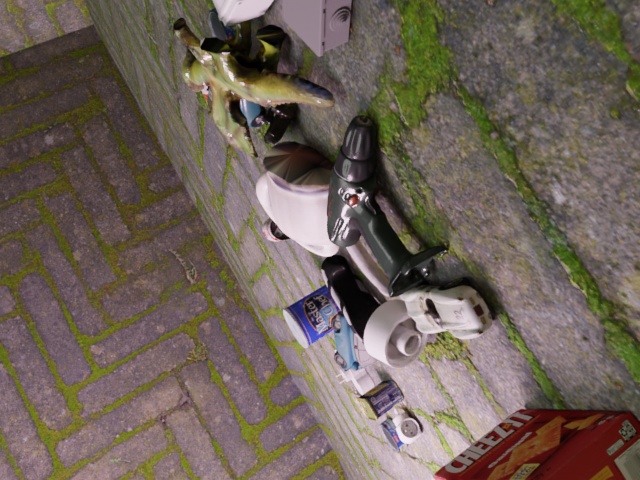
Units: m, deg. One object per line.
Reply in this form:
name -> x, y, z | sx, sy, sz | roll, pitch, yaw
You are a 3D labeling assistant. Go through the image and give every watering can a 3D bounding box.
watering can -> 0.003, -0.047, 0.931 | 0.351, 0.105, 0.219 | 32, 146, 31

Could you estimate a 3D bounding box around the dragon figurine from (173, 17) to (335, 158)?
dragon figurine -> -0.129, -0.249, 0.891 | 0.416, 0.123, 0.237 | 43, 152, 27
